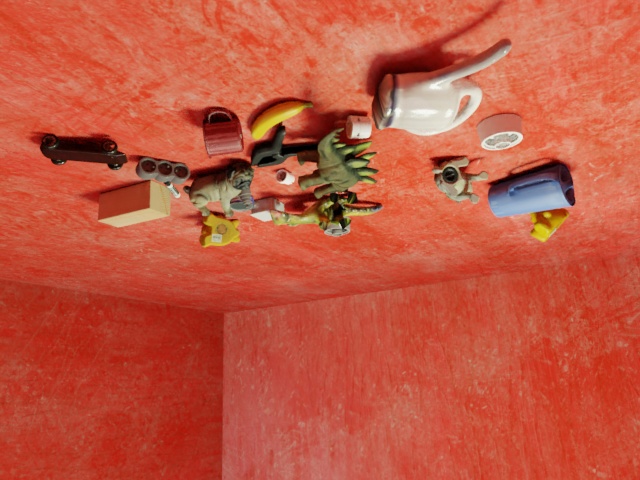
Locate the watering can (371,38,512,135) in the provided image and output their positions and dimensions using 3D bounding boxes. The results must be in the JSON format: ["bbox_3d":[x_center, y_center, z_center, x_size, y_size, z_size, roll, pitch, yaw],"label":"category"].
[{"bbox_3d":[0.224,-0.300,1.038,0.224,0.105,0.343,-1,-16,-5],"label":"watering can"}]

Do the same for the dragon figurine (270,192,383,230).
[{"bbox_3d":[0.005,-0.088,1.748,0.242,0.122,0.411,-6,-2,44],"label":"dragon figurine"}]
